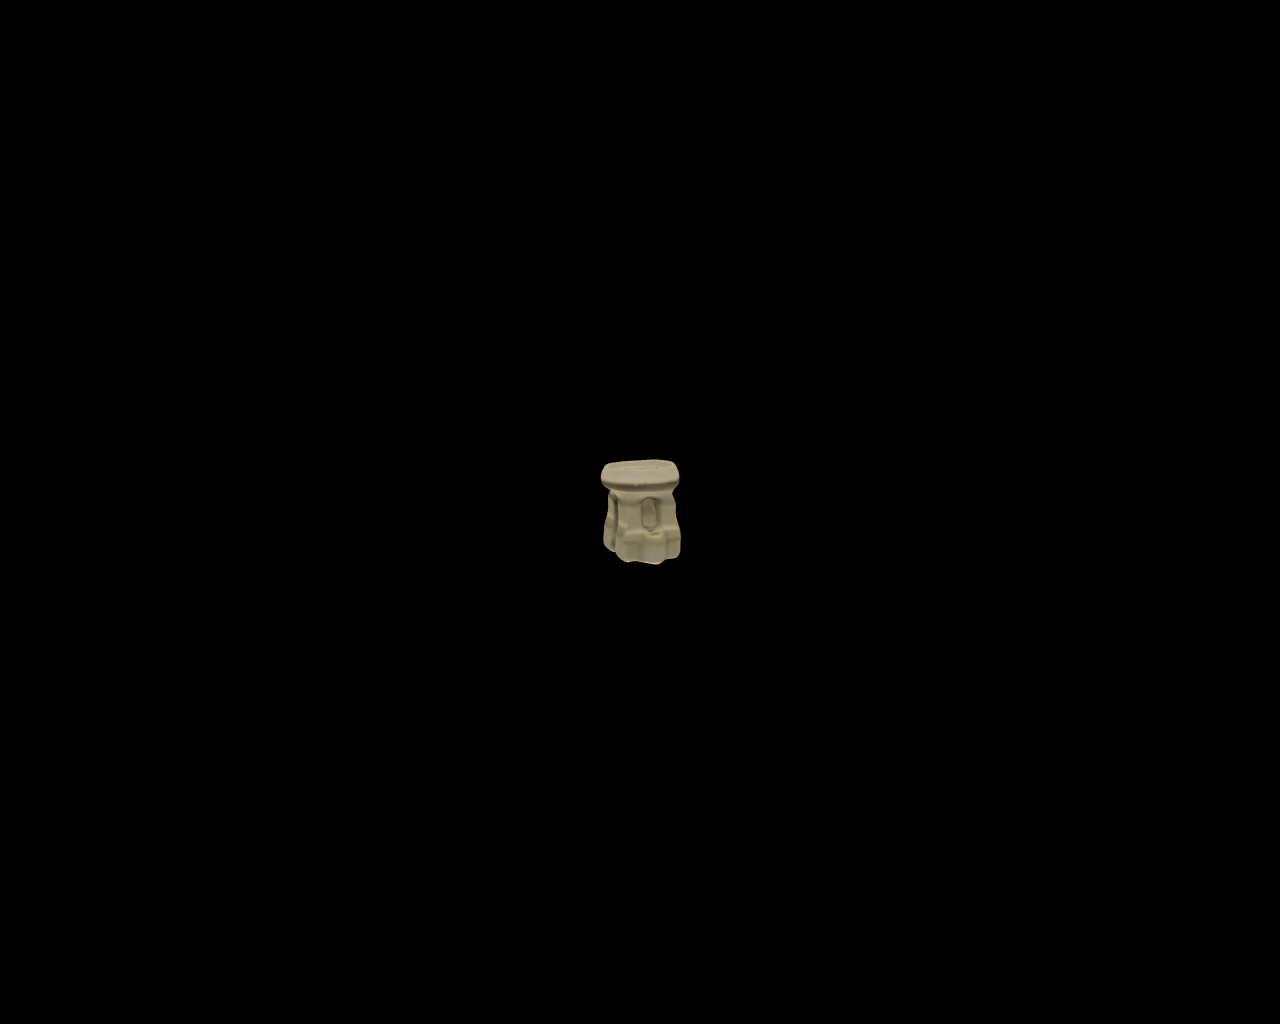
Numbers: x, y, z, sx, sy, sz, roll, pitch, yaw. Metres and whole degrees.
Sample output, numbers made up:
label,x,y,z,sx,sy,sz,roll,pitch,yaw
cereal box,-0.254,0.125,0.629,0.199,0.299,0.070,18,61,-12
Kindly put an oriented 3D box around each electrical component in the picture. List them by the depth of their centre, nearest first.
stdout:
label,x,y,z,sx,sy,sz,roll,pitch,yaw
electrical component,0.001,-0.003,0.650,0.048,0.055,0.066,-4,13,-19
